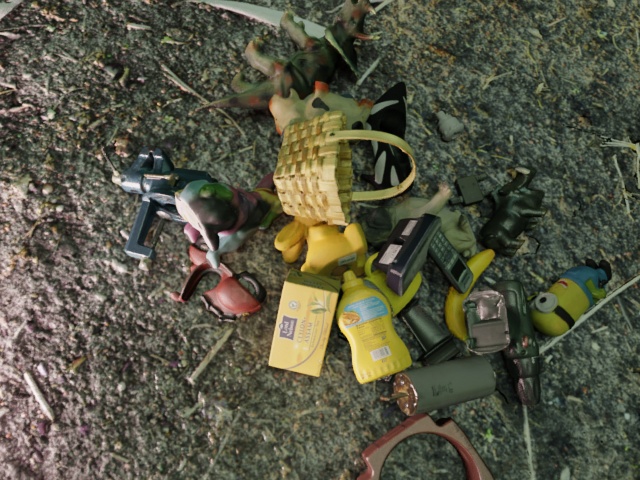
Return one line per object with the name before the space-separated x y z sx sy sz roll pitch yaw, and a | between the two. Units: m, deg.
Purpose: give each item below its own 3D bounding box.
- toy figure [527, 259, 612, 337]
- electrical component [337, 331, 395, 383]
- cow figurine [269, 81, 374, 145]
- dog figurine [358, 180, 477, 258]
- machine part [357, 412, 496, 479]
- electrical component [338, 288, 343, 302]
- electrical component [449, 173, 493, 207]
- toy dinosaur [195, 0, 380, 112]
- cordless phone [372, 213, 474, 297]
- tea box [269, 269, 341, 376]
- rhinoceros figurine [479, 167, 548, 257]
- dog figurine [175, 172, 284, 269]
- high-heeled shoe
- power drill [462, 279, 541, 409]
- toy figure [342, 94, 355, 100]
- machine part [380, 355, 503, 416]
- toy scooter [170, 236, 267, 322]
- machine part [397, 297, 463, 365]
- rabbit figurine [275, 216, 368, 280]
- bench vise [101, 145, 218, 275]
toy figure | 0.478 0.109 1.020 0.180 0.082 0.089 -32 76 -12
electrical component | 0.080 0.213 0.978 0.119 0.075 0.048 26 74 1
cow figurine | -0.004 -0.238 1.048 0.195 0.085 0.127 17 91 -10
dog figurine | 0.188 -0.010 1.044 0.191 0.121 0.172 -29 80 8
machine part | 0.180 0.416 0.921 0.201 0.087 0.201 -32 77 -10
electrical component | 0.071 0.128 1.008 0.045 0.078 0.102 -34 83 -34
electrical component | 0.304 -0.103 1.101 0.094 0.021 0.063 -16 76 -5
toy dinosaur | -0.048 -0.343 1.111 0.192 0.131 0.405 42 83 9
cordless phone | 0.196 0.057 0.958 0.184 0.089 0.146 46 66 -25
tea box | -0.027 0.146 0.955 0.098 0.068 0.169 11 109 2
rhinoceros figurine | 0.385 -0.059 1.071 0.112 0.073 0.190 29 77 17
dog figurine | -0.141 -0.065 0.976 0.219 0.191 0.109 -37 62 -27
high-heeled shoe | 0.157 -0.203 1.059 0.086 0.145 0.248 21 87 -38
power drill | 0.332 0.173 0.945 0.086 0.207 0.232 -18 63 39
toy figure | 0.000 -0.255 1.115 0.154 0.057 0.064 -25 46 -7
machine part | 0.221 0.254 0.947 0.243 0.079 0.079 -5 74 -23
toy scooter | -0.198 0.089 1.002 0.184 0.075 0.135 42 77 12
machine part | 0.200 0.178 1.012 0.084 0.039 0.139 -32 80 -5
rabbit figurine | -0.002 -0.003 1.031 0.162 0.121 0.173 -22 62 1
bench vise | -0.315 -0.060 1.017 0.224 0.128 0.240 13 69 2
